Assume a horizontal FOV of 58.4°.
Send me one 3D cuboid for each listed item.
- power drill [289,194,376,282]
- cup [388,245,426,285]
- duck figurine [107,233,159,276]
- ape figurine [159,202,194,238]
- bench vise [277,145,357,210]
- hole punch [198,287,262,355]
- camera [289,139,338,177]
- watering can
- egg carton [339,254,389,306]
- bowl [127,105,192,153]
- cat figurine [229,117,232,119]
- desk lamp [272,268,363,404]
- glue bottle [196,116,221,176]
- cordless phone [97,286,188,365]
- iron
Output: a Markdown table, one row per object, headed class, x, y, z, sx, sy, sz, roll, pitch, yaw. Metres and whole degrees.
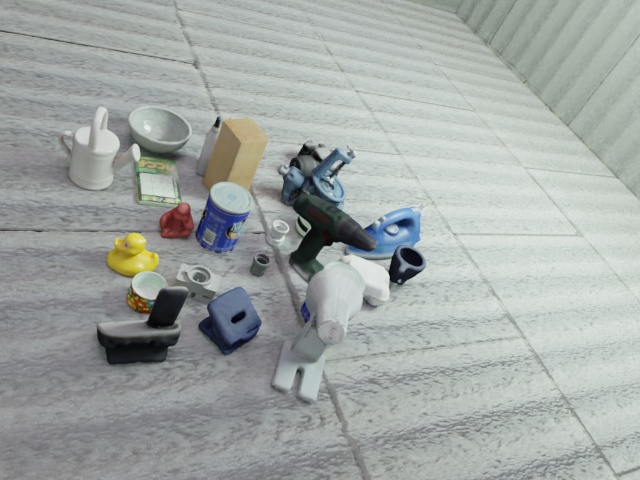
| class | x | y | z | sx | sy | sz | roll | pitch | yaw |
| --- | --- | --- | --- | --- | --- | --- | --- | --- | --- |
| power drill | 0.013 | 0.005 | 1.383 | 0.229 | 0.208 | 0.076 | 43 | 40 | 17 |
| cup | 0.216 | 0.081 | 1.516 | 0.091 | 0.095 | 0.118 | 35 | 39 | 8 |
| duck figurine | -0.391 | 0.024 | 1.212 | 0.105 | 0.086 | 0.077 | 12 | 41 | -20 |
| ape figurine | -0.326 | -0.050 | 1.329 | 0.078 | 0.092 | 0.076 | 30 | 38 | 2 |
| bench vise | -0.002 | -0.169 | 1.558 | 0.208 | 0.219 | 0.121 | 6 | 44 | -26 |
| hole punch | -0.177 | 0.164 | 1.184 | 0.101 | 0.091 | 0.109 | 42 | 40 | 16 |
| camera | -0.026 | -0.238 | 1.715 | 0.137 | 0.100 | 0.143 | -9 | 52 | -38 |
| watering can | -0.507 | -0.218 | 1.320 | 0.173 | 0.194 | 0.100 | 2 | 46 | -30 |
| egg carton | 0.105 | 0.101 | 1.446 | 0.150 | 0.069 | 0.107 | 21 | 39 | -10 |
| bowl | -0.433 | -0.283 | 1.535 | 0.168 | 0.074 | 0.167 | 17 | 40 | -15 |
| cat figurine | -0.221 | -0.302 | 1.651 | 0.127 | 0.117 | 0.067 | 37 | 39 | 11 |
| desk lamp | 0.003 | 0.187 | 1.172 | 0.118 | 0.213 | 0.203 | 23 | 39 | -7 |
| glue bottle | -0.288 | -0.255 | 1.513 | 0.037 | 0.173 | 0.078 | 14 | 41 | -18 |
| cordless phone | -0.321 | 0.140 | 1.046 | 0.148 | 0.185 | 0.094 | -1 | 47 | -33 |
| iron | 0.189 | -0.032 | 1.586 | 0.259 | 0.141 | 0.118 | -16 | 56 | -42 |
